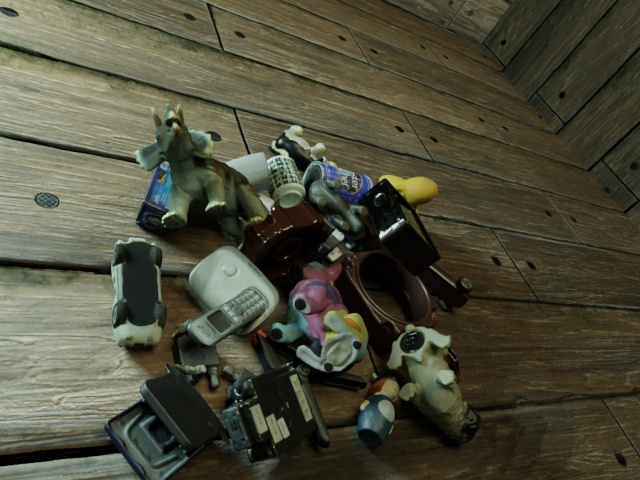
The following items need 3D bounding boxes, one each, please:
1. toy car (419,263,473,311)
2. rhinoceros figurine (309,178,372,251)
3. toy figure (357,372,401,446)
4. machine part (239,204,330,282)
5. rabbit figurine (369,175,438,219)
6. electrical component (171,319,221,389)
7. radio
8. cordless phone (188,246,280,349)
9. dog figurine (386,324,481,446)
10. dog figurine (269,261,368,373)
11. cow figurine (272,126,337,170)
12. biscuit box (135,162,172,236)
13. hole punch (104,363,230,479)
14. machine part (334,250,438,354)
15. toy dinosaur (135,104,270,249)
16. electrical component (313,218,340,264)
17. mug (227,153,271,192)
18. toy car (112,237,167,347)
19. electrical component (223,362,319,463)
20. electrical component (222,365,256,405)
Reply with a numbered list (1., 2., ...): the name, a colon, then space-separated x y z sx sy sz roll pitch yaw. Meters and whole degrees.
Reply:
1. toy car: 0.258 0.080 1.244 0.202 0.089 0.053 38 37 5
2. rhinoceros figurine: 0.046 -0.051 1.182 0.190 0.112 0.073 47 70 -19
3. toy figure: 0.107 0.283 0.924 0.154 0.058 0.064 -54 128 -56
4. machine part: -0.069 0.008 0.989 0.179 0.179 0.056 -9 52 -44
5. rabbit figurine: 0.211 -0.097 1.331 0.162 0.173 0.122 33 40 -12
6. electrical component: -0.190 0.172 0.811 0.078 0.045 0.102 9 44 -30
7. radio: 0.171 -0.035 1.168 0.131 0.073 0.230 44 16 -26
8. cordless phone: -0.167 0.097 0.858 0.147 0.088 0.184 45 30 11
9. dog figurine: 0.214 0.262 0.979 0.190 0.121 0.172 53 29 -37
10. dog figurine: 0.012 0.120 0.956 0.191 0.108 0.219 33 23 4
11. cow figurine: -0.036 -0.205 1.335 0.167 0.068 0.098 40 42 10
12. biscuit box: -0.291 -0.101 1.015 0.059 0.062 0.203 23 39 -19
13. hole punch: -0.201 0.244 0.705 0.142 0.092 0.115 44 6 13
14. machine part: 0.131 0.119 1.099 0.201 0.087 0.201 -7 54 -42
15. toy dinosaur: -0.186 -0.093 0.994 0.404 0.131 0.192 36 35 -57
16. electrical component: -0.002 -0.003 1.097 0.075 0.119 0.048 40 37 9
17. mug: -0.167 -0.140 1.143 0.107 0.080 0.110 -10 13 -14
18. toy car: -0.283 0.076 0.834 0.073 0.056 0.202 6 44 -27
19. electrical component: -0.075 0.249 0.776 0.134 0.058 0.115 -5 68 -54
20. electrical component: -0.115 0.232 0.821 0.094 0.021 0.063 38 35 -11
